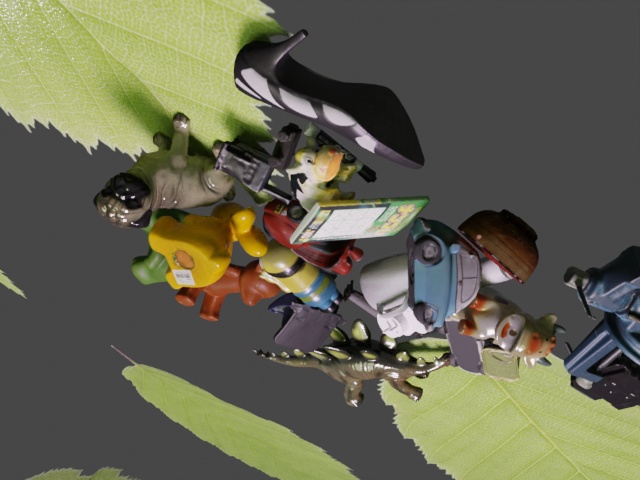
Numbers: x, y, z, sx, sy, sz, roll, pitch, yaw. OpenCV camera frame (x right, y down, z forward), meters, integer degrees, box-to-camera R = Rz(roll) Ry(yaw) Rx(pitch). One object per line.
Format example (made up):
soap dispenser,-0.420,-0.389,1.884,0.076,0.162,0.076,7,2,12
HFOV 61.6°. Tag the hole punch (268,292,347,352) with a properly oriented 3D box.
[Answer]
hole punch,-0.032,0.149,1.077,0.142,0.092,0.115,25,118,-32

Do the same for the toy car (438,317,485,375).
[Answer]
toy car,0.267,0.182,0.975,0.074,0.056,0.201,8,142,32

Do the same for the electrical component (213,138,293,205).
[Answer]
electrical component,-0.088,-0.099,0.779,0.119,0.075,0.047,27,106,1

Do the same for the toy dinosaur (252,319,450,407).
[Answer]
toy dinosaur,0.066,0.260,1.165,0.472,0.105,0.198,-14,124,30

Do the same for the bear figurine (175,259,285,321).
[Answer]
bear figurine,-0.162,0.096,1.055,0.196,0.132,0.120,8,154,31

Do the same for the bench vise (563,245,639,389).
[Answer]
bench vise,0.413,0.127,0.744,0.224,0.129,0.240,14,132,-8

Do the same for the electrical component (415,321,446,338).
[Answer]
electrical component,0.180,0.123,0.939,0.045,0.078,0.102,2,156,-18

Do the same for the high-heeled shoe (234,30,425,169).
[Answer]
high-heeled shoe,0.005,-0.152,0.661,0.248,0.086,0.145,43,145,-20

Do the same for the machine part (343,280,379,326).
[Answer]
machine part,0.105,0.126,1.010,0.139,0.039,0.084,31,150,-13

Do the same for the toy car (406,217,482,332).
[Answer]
toy car,0.179,0.046,0.769,0.103,0.161,0.109,-3,-178,3

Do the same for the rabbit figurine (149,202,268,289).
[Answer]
rabbit figurine,-0.167,-0.014,0.875,0.162,0.173,0.121,-10,115,28

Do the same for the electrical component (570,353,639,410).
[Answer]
electrical component,0.494,0.230,0.901,0.115,0.058,0.134,31,145,-7

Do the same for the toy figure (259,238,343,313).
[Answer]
toy figure,-0.028,0.061,0.965,0.180,0.082,0.089,43,142,-21

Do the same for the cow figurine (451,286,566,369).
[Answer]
cow figurine,0.271,0.123,0.800,0.127,0.085,0.195,17,-173,-6

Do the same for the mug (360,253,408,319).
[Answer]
mug,0.127,0.069,0.867,0.107,0.109,0.080,-28,122,34

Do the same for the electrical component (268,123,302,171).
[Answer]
electrical component,-0.046,-0.128,0.733,0.021,0.094,0.063,25,109,5

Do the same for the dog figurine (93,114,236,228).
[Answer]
dog figurine,-0.223,-0.067,0.811,0.172,0.190,0.121,33,145,-16

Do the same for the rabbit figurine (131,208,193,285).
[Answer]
rabbit figurine,-0.299,-0.009,1.005,0.159,0.121,0.170,2,126,39

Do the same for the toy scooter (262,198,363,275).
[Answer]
toy scooter,-0.002,-0.003,0.848,0.183,0.075,0.135,39,164,-22

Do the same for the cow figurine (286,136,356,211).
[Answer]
cow figurine,-0.006,-0.090,0.738,0.098,0.068,0.167,31,163,16
